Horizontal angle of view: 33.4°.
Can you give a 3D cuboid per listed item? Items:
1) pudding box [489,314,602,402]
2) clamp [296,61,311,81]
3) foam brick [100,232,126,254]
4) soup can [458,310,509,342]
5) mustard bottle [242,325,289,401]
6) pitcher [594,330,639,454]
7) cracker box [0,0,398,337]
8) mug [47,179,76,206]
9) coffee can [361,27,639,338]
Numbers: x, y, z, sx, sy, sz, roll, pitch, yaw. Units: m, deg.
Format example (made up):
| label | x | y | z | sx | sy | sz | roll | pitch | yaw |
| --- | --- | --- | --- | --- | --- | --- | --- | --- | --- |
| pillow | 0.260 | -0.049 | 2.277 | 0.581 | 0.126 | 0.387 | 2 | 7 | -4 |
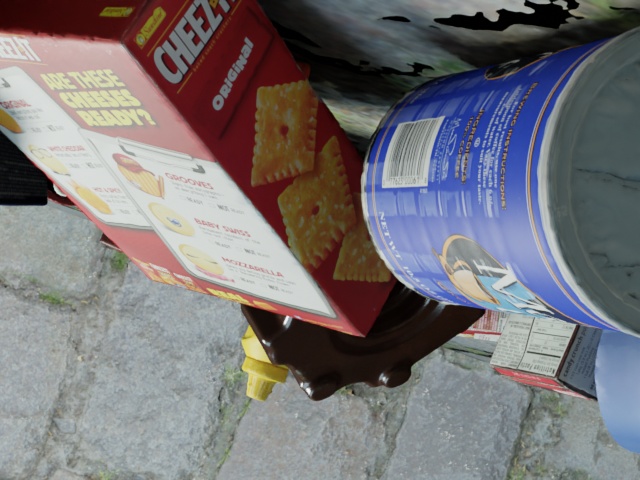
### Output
| label | x | y | z | sx | sy | sz | roll | pitch | yaw |
| --- | --- | --- | --- | --- | --- | --- | --- | --- | --- |
| pudding box | 0.160 | 0.041 | 0.673 | 0.039 | 0.113 | 0.090 | 25 | 172 | -16 |
| clamp | -0.070 | -0.083 | 0.609 | 0.120 | 0.039 | 0.172 | 5 | 176 | -28 |
| foam brick | -0.132 | -0.022 | 0.847 | 0.051 | 0.078 | 0.053 | 17 | 173 | 11 |
| soup can | 0.165 | 0.058 | 0.948 | 0.102 | 0.068 | 0.068 | 7 | 172 | 7 |
| mustard bottle | -0.027 | 0.051 | 0.959 | 0.058 | 0.191 | 0.096 | 21 | 174 | -12 |
| pitcher | 0.285 | 0.076 | 0.559 | 0.148 | 0.145 | 0.243 | -19 | -162 | -40 |
| cracker box | -0.070 | -0.049 | 0.518 | 0.164 | 0.072 | 0.213 | 12 | 151 | 39 |
| mug | -0.197 | -0.075 | 0.868 | 0.117 | 0.093 | 0.082 | 18 | 180 | -31 |
| coffee can | 0.090 | -0.020 | 0.403 | 0.102 | 0.103 | 0.140 | 21 | 174 | -21 |
